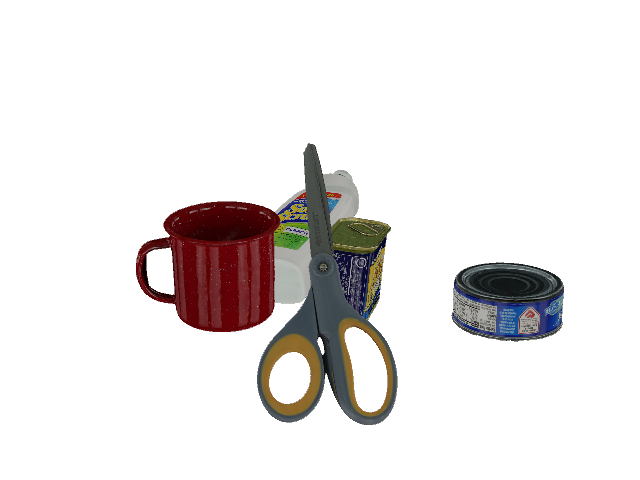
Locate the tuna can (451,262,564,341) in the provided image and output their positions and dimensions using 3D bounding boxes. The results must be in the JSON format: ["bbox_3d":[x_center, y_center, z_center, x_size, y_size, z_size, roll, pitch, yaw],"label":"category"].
[{"bbox_3d":[0.146,0.046,0.832,0.086,0.034,0.086,0,18,0],"label":"tuna can"}]

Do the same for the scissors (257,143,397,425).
[{"bbox_3d":[-0.014,0.033,0.694,0.096,0.202,0.016,-21,-26,-5],"label":"scissors"}]

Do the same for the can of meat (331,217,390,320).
[{"bbox_3d":[0.033,0.031,1.091,0.057,0.084,0.102,9,18,12],"label":"can of meat"}]

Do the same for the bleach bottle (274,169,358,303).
[{"bbox_3d":[-0.021,-0.018,1.334,0.103,0.068,0.250,7,34,19],"label":"bleach bottle"}]

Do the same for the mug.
[{"bbox_3d":[-0.090,0.023,0.861,0.117,0.081,0.093,-5,23,-11],"label":"mug"}]
